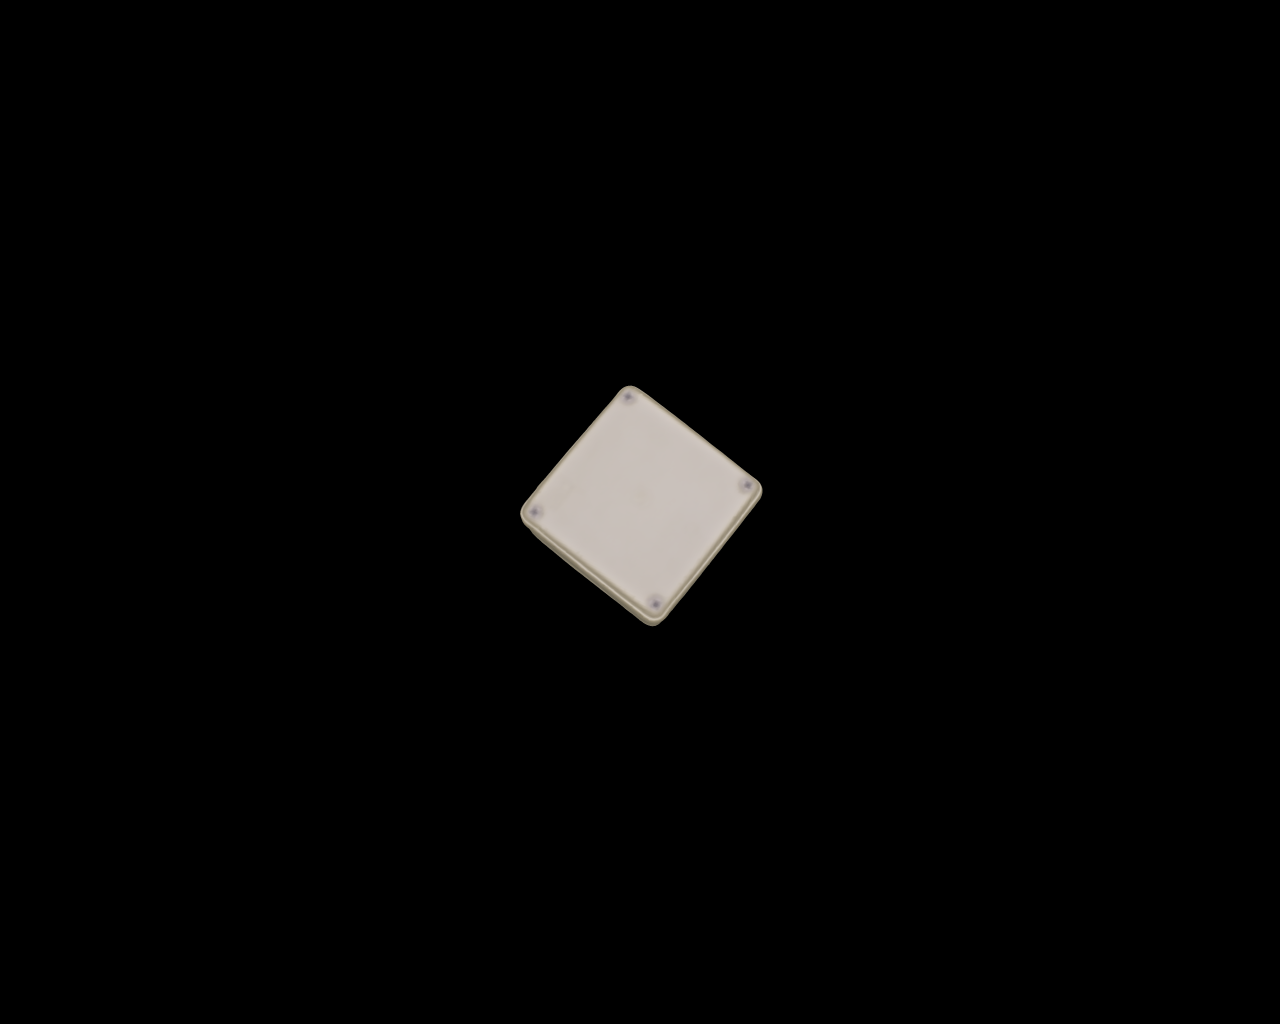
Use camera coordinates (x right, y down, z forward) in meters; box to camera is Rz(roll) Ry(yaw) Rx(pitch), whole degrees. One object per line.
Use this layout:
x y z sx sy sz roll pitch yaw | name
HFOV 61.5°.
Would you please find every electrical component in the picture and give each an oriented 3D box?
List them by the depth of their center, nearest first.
0.001 -0.003 0.650 0.109 0.109 0.056 38 -9 7 | electrical component
